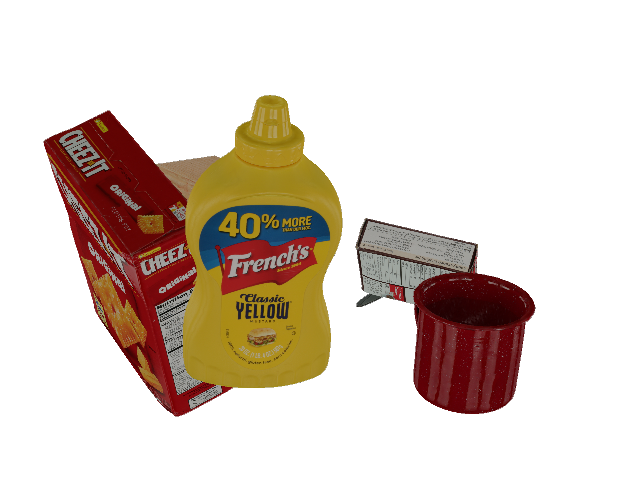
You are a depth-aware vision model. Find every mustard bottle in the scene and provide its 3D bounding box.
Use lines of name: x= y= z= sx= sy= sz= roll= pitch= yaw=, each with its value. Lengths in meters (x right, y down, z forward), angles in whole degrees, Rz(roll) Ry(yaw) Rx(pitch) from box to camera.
mustard bottle: x=-0.036 y=0.001 z=0.661 sx=0.096 sy=0.192 sz=0.058 roll=1 pitch=31 yaw=-8

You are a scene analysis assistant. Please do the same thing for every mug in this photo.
mug: x=0.109 y=0.077 z=0.843 sx=0.093 sy=0.081 sz=0.117 roll=-12 pitch=28 yaw=-29

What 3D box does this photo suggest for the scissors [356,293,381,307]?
scissors: x=0.086 y=0.035 z=1.266 sx=0.201 sy=0.016 sz=0.096 roll=-9 pitch=40 yaw=-43

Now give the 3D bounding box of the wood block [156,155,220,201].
wood block: x=-0.113 y=-0.034 z=1.289 sx=0.090 sy=0.090 sz=0.206 roll=-11 pitch=22 yaw=-34

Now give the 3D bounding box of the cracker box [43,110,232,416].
cracker box: x=-0.151 y=0.024 z=0.902 sx=0.072 sy=0.214 sz=0.164 roll=-28 pitch=51 yaw=-21

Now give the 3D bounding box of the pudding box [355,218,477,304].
pudding box: x=0.093 y=0.027 z=1.027 sx=0.113 sy=0.039 sz=0.090 roll=12 pitch=-29 yaw=13
